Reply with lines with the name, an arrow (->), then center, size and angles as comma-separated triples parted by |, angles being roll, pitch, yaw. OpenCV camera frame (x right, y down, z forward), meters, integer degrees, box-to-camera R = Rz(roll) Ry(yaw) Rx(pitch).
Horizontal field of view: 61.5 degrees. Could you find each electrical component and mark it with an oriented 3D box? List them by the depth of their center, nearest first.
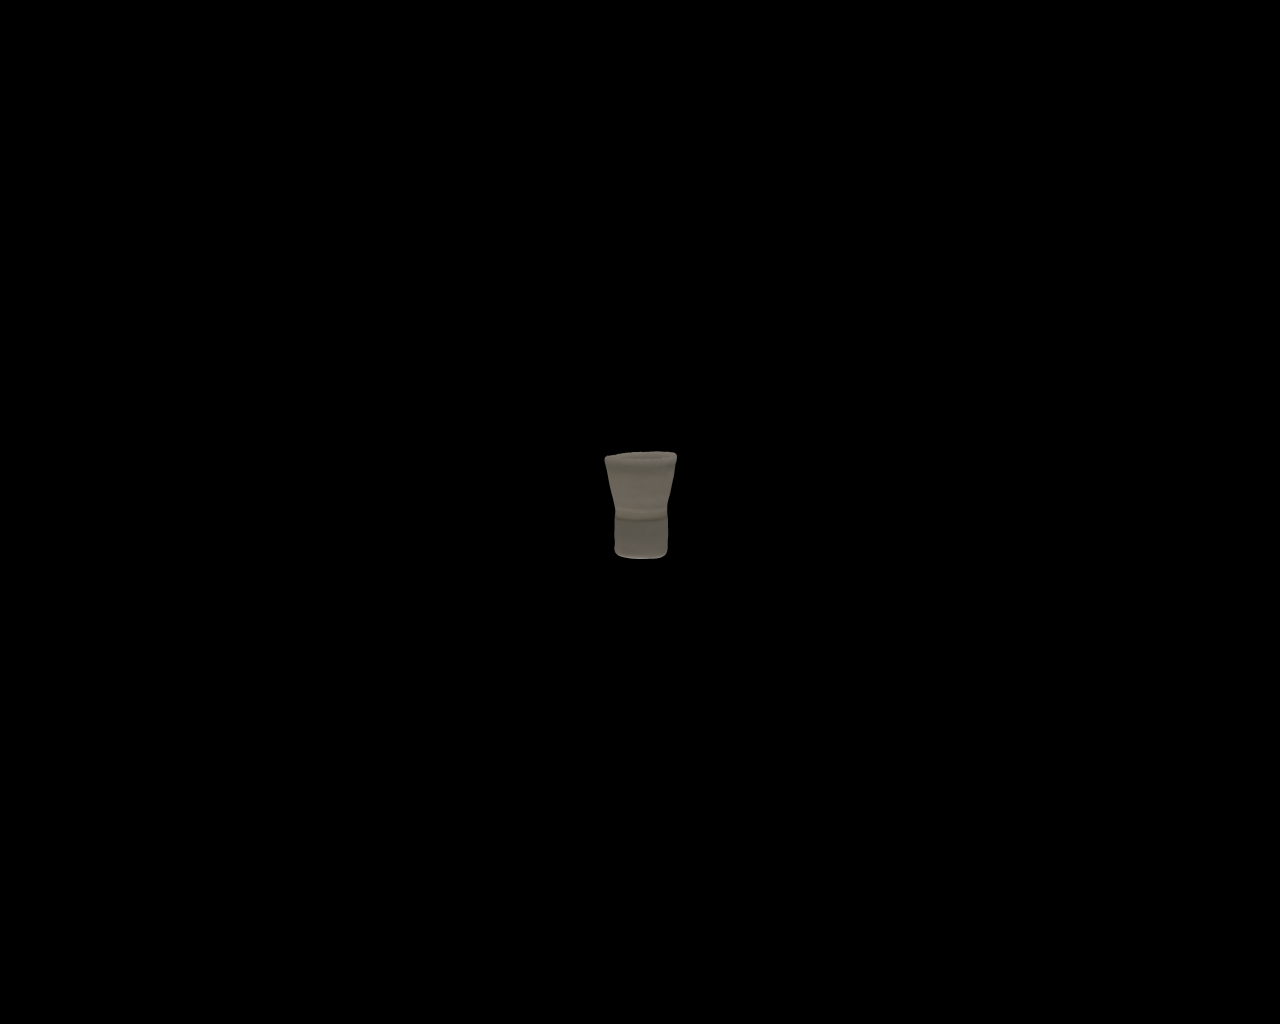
electrical component -> 0.001, -0.003, 0.650 | 0.044, 0.065, 0.044 | 0, 9, 0
